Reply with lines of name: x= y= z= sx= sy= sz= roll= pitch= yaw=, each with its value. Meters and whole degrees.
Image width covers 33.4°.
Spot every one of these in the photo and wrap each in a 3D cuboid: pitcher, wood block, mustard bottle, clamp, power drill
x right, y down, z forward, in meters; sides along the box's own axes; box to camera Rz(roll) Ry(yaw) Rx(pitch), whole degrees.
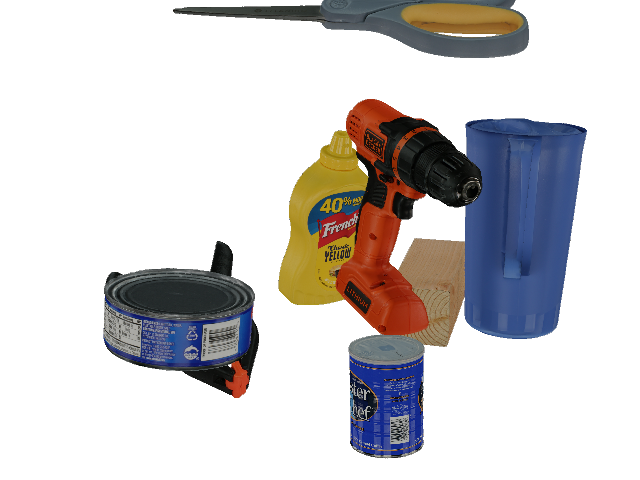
pitcher: x=0.223 y=-0.014 z=1.208 sx=0.149 sy=0.243 sz=0.145 roll=-7 pitch=16 yaw=-33
wood block: x=0.167 y=0.075 z=1.626 sx=0.091 sy=0.090 sz=0.206 roll=5 pitch=21 yaw=14
mustard bottle: x=0.011 y=-0.026 z=1.141 sx=0.096 sy=0.192 sz=0.058 roll=-9 pitch=32 yaw=-29
clamp: x=-0.098 y=0.064 z=0.934 sx=0.120 sy=0.039 sz=0.172 roll=-29 pitch=54 yaw=-24
power drill: x=0.073 y=-0.015 z=0.939 sx=0.057 sy=0.188 sz=0.185 roll=-4 pitch=26 yaw=-25

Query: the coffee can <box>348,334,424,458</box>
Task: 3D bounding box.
coffee can: x=0.090 y=0.211 z=1.456 sx=0.103 sy=0.140 sz=0.103 roll=-1 pitch=14 yaw=0

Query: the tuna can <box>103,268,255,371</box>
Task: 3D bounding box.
tuna can: x=-0.081 y=0.044 z=0.612 sx=0.086 sy=0.034 sz=0.086 roll=5 pitch=15 yaw=-1

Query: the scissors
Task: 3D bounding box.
scissors: x=0.025 y=-0.139 z=0.616 sx=0.202 sy=0.016 sz=0.096 roll=13 pitch=41 yaw=20
